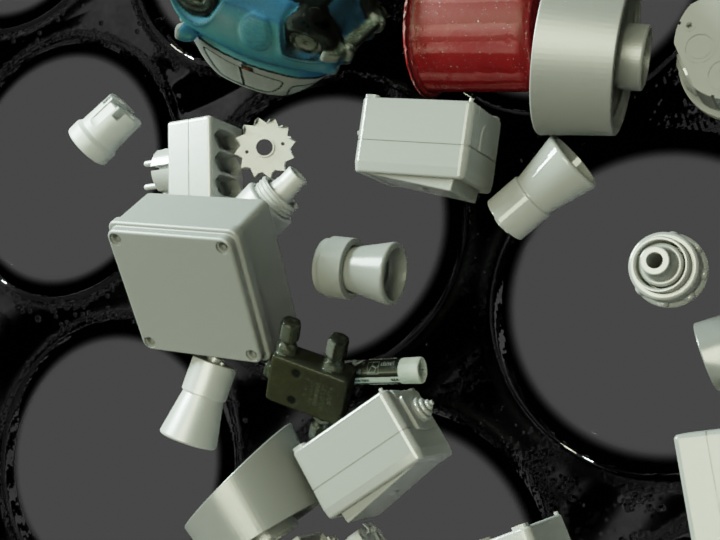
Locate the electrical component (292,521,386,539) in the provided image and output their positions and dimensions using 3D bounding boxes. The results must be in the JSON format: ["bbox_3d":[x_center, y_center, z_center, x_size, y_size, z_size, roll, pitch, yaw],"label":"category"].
[{"bbox_3d":[-0.006,0.210,0.737,0.064,0.042,0.081,-38,71,13],"label":"electrical component"}]

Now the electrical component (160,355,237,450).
[{"bbox_3d":[-0.118,0.096,0.804,0.044,0.044,0.065,18,87,26],"label":"electrical component"}]

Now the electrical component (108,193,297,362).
[{"bbox_3d":[-0.112,0.005,0.776,0.109,0.056,0.108,5,124,26],"label":"electrical component"}]

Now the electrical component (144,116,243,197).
[{"bbox_3d":[-0.134,-0.077,0.828,0.077,0.047,0.065,-5,82,25],"label":"electrical component"}]

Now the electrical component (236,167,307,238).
[{"bbox_3d":[-0.066,-0.049,0.795,0.062,0.043,0.043,-44,68,13],"label":"electrical component"}]

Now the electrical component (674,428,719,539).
[{"bbox_3d":[0.233,0.133,0.630,0.076,0.047,0.083,-12,79,24],"label":"electrical component"}]

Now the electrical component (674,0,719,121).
[{"bbox_3d":[0.234,-0.134,0.659,0.080,0.051,0.080,-3,82,25],"label":"electrical component"}]

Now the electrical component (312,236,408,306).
[{"bbox_3d":[0.000,0.000,0.757,0.055,0.045,0.045,7,87,26],"label":"electrical component"}]

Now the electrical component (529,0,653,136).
[{"bbox_3d":[0.149,-0.135,0.671,0.060,0.108,0.108,10,88,20],"label":"electrical component"}]

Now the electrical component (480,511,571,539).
[{"bbox_3d":[0.096,0.191,0.661,0.062,0.096,0.061,-26,74,20],"label":"electrical component"}]

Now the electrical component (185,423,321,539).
[{"bbox_3d":[-0.074,0.159,0.746,0.099,0.099,0.064,-36,77,17],"label":"electrical component"}]

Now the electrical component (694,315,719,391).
[{"bbox_3d":[0.248,0.057,0.633,0.077,0.044,0.079,-21,75,22],"label":"electrical component"}]

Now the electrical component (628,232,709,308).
[{"bbox_3d":[0.186,-0.002,0.660,0.048,0.062,0.048,-3,83,25],"label":"electrical component"}]

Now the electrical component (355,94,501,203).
[{"bbox_3d":[0.040,-0.082,0.738,0.096,0.062,0.061,7,87,26],"label":"electrical component"}]

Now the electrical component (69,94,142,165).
[{"bbox_3d":[-0.206,-0.114,0.871,0.046,0.040,0.040,-42,69,9],"label":"electrical component"}]

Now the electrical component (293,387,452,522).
[{"bbox_3d":[0.016,0.122,0.725,0.096,0.062,0.061,-37,70,17],"label":"electrical component"}]

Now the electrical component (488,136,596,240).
[{"bbox_3d":[0.117,-0.051,0.711,0.065,0.044,0.044,-42,69,20],"label":"electrical component"}]
